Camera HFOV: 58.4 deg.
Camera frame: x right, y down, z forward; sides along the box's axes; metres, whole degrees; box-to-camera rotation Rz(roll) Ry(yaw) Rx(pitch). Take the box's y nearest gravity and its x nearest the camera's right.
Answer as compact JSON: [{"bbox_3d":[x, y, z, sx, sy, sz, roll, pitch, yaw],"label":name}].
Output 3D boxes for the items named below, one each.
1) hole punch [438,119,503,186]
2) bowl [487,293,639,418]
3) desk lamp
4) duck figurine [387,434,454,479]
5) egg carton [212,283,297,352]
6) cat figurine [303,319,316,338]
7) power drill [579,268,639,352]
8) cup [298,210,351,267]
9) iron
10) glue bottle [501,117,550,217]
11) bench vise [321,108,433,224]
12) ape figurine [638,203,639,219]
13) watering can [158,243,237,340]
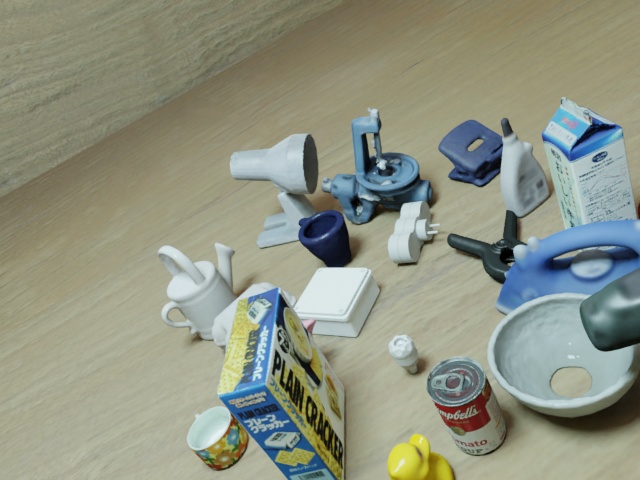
[{"bbox_3d":[0.297,-0.170,1.093,0.109,0.091,0.100,-40,33,-17],"label":"hole punch"},{"bbox_3d":[0.288,0.145,0.669,0.167,0.075,0.167,-20,33,14],"label":"bowl"},{"bbox_3d":[-0.078,-0.104,1.176,0.202,0.214,0.118,-14,35,23],"label":"desk lamp"},{"bbox_3d":[0.100,0.266,0.632,0.077,0.086,0.105,2,43,40],"label":"duck figurine"},{"bbox_3d":[-0.113,0.140,0.994,0.150,0.070,0.107,-43,34,-21],"label":"egg carton"},{"bbox_3d":[-0.056,0.167,0.865,0.127,0.118,0.067,-15,34,21],"label":"cat figurine"},{"bbox_3d":[0.382,0.081,0.558,0.229,0.209,0.075,-20,33,14],"label":"power drill"},{"bbox_3d":[0.010,0.004,1.067,0.092,0.095,0.117,-42,34,-21],"label":"cup"},{"bbox_3d":[0.336,0.033,0.725,0.257,0.142,0.119,-9,37,29],"label":"iron"},{"bbox_3d":[0.321,-0.123,0.929,0.078,0.173,0.037,-36,32,-10],"label":"glue bottle"},{"bbox_3d":[0.086,-0.131,1.080,0.207,0.220,0.121,-19,33,15],"label":"bench vise"},{"bbox_3d":[0.472,-0.051,0.786,0.077,0.092,0.076,-21,33,12],"label":"ape figurine"},{"bbox_3d":[-0.224,0.078,1.050,0.100,0.194,0.173,-7,38,31],"label":"watering can"}]
